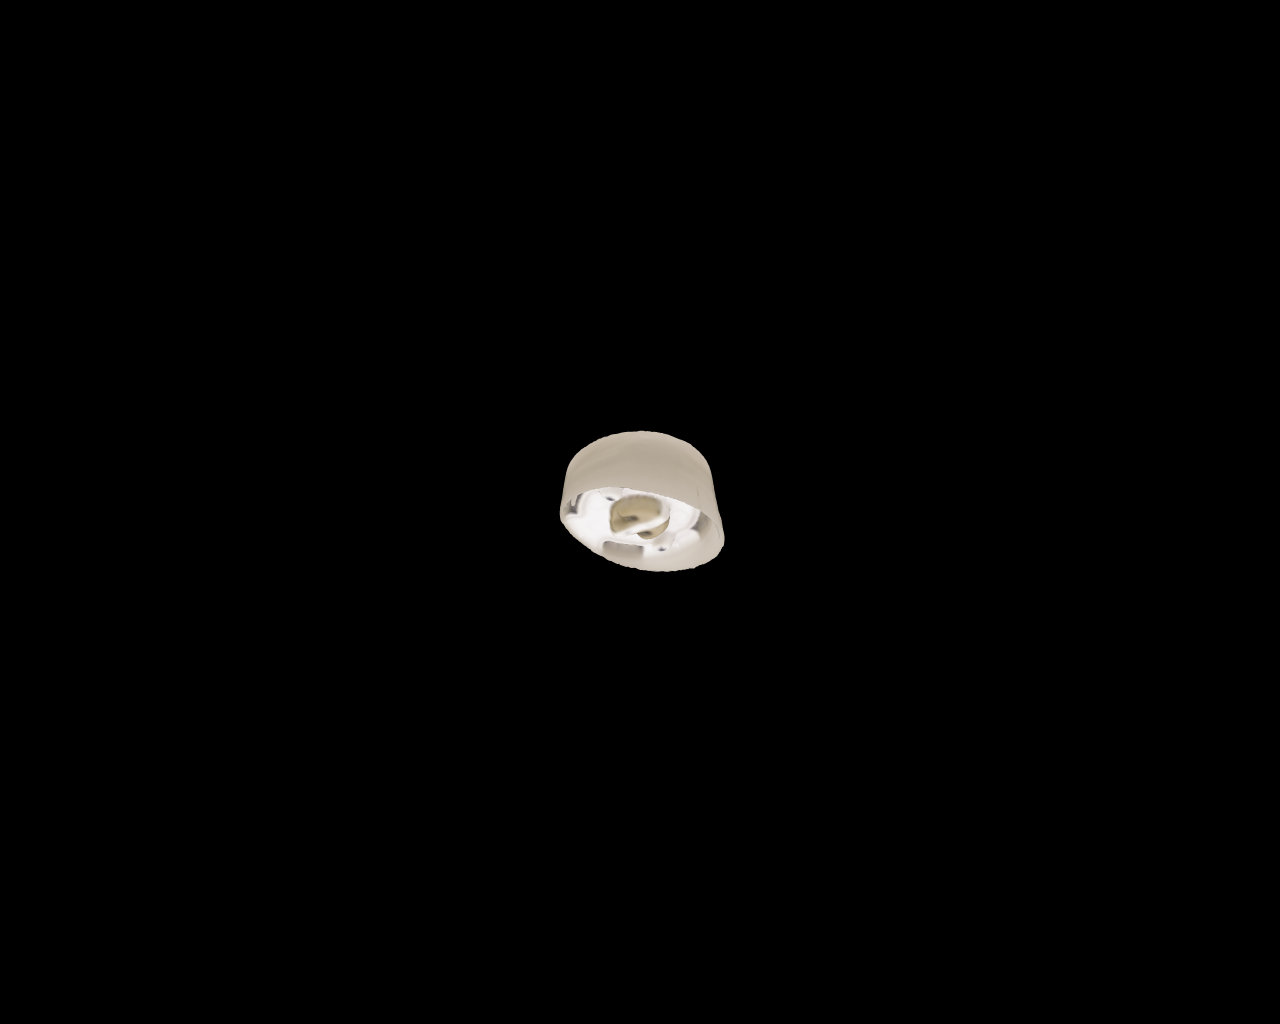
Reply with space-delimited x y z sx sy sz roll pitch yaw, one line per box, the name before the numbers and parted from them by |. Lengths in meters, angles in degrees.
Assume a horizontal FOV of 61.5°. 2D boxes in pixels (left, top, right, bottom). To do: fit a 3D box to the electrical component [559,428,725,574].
electrical component | 0.001 -0.003 0.650 0.099 0.064 0.099 0 -37 0
